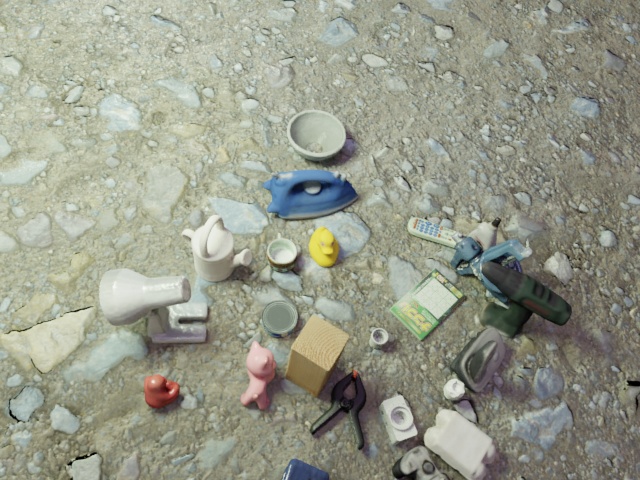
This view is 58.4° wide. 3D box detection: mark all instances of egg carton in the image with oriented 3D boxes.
[{"bbox_3d":[0.305,0.445,1.245,0.150,0.069,0.107,36,62,13],"label":"egg carton"}]

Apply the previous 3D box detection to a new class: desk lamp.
[{"bbox_3d":[-0.354,0.140,1.248,0.203,0.213,0.118,0,60,-7],"label":"desk lamp"}]

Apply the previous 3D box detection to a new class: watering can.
[{"bbox_3d":[-0.243,0.014,1.346,0.173,0.194,0.101,5,60,-4],"label":"watering can"}]

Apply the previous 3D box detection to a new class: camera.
[{"bbox_3d":[0.194,0.517,1.171,0.137,0.101,0.143,-27,67,-20],"label":"camera"}]

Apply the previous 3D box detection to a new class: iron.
[{"bbox_3d":[-0.015,-0.141,1.495,0.258,0.141,0.118,-6,61,-11],"label":"iron"}]

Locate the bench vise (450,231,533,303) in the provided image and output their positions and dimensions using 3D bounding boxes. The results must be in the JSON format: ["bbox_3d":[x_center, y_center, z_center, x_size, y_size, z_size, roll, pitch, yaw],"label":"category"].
[{"bbox_3d":[0.414,0.049,1.398,0.207,0.220,0.121,25,60,7],"label":"bench vise"}]

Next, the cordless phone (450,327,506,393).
[{"bbox_3d":[0.382,0.254,1.297,0.094,0.185,0.148,36,62,13],"label":"cordless phone"}]

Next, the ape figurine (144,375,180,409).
[{"bbox_3d":[-0.344,0.315,1.221,0.077,0.092,0.076,37,63,13],"label":"ape figurine"}]

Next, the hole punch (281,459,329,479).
[{"bbox_3d":[-0.033,0.506,1.153,0.101,0.091,0.109,17,60,3],"label":"hole punch"}]

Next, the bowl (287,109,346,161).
[{"bbox_3d":[-0.013,-0.282,1.614,0.167,0.075,0.167,3,60,-6],"label":"bowl"}]

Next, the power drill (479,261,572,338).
[{"bbox_3d":[0.458,0.149,1.354,0.229,0.208,0.076,23,60,6],"label":"power drill"}]

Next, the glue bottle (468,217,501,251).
[{"bbox_3d":[0.423,-0.010,1.460,0.037,0.173,0.078,-36,70,-23],"label":"glue bottle"}]

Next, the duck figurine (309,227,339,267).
[{"bbox_3d":[0.013,0.005,1.448,0.077,0.086,0.104,-4,61,-9],"label":"duck figurine"}]

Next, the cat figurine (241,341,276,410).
[{"bbox_3d":[-0.132,0.292,1.247,0.067,0.118,0.128,9,60,-2],"label":"cat figurine"}]
